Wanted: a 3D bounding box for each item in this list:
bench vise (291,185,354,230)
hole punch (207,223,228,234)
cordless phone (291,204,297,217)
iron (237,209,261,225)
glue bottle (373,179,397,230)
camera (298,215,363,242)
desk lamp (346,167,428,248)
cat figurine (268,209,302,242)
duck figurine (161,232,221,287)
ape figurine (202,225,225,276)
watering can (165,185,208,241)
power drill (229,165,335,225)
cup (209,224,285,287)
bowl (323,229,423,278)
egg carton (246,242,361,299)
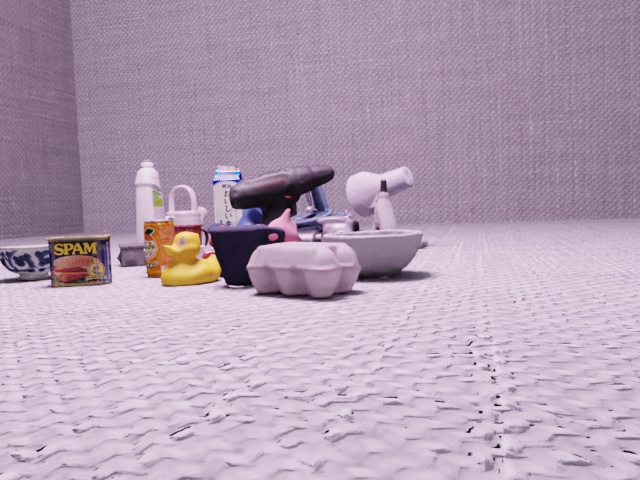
[{"bbox_3d":[-0.007,-0.079,1.495,0.121,0.220,0.208,0,4,32],"label":"bench vise"},{"bbox_3d":[-0.182,0.008,1.234,0.101,0.091,0.109,-1,4,12],"label":"hole punch"},{"bbox_3d":[-0.126,-0.063,1.587,0.147,0.185,0.094,-2,4,2],"label":"cordless phone"},{"bbox_3d":[-0.136,-0.028,1.391,0.119,0.141,0.257,-4,4,-25],"label":"iron"},{"bbox_3d":[0.139,-0.045,1.241,0.037,0.173,0.078,-3,4,-18],"label":"glue bottle"},{"bbox_3d":[0.010,0.004,1.109,0.136,0.101,0.143,-1,4,11],"label":"camera"},{"bbox_3d":[0.176,-0.084,1.519,0.202,0.213,0.118,1,5,38],"label":"desk lamp"},{"bbox_3d":[-0.066,0.003,1.027,0.067,0.118,0.128,-2,4,0],"label":"cat figurine"},{"bbox_3d":[-0.215,0.029,0.955,0.105,0.086,0.077,-5,5,-41],"label":"duck figurine"},{"bbox_3d":[-0.180,0.019,1.044,0.076,0.092,0.077,-3,4,-21],"label":"ape figurine"},{"bbox_3d":[-0.393,-0.062,1.663,0.101,0.194,0.173,-2,4,5],"label":"watering can"},{"bbox_3d":[-0.075,-0.054,1.220,0.230,0.208,0.075,-3,4,-17],"label":"power drill"},{"bbox_3d":[-0.112,0.024,0.902,0.118,0.095,0.091,-2,4,-3],"label":"cup"},{"bbox_3d":[0.089,0.024,0.956,0.167,0.075,0.167,-2,4,0],"label":"bowl"},{"bbox_3d":[-0.022,0.040,0.801,0.149,0.069,0.107,0,4,34],"label":"egg carton"}]
